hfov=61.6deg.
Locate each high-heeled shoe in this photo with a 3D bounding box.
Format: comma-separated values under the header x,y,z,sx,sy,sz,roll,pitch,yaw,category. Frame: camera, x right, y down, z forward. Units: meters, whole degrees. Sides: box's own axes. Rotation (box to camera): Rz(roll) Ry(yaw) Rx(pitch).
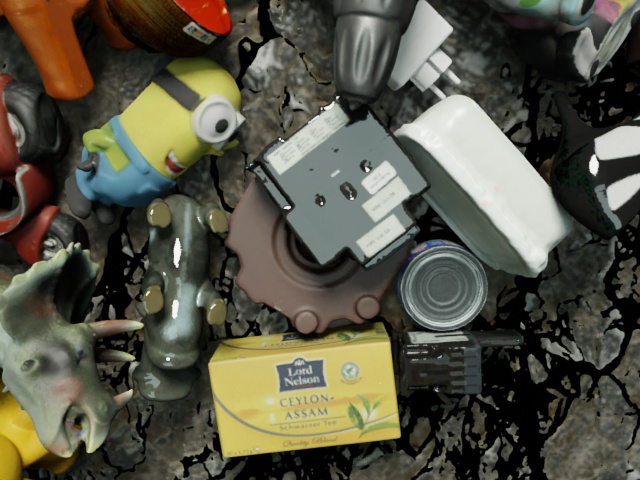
x,y,z,sx,sy,sz,roll,pitch,yaw,category
0.297,-0.068,0.437,0.249,0.086,0.145,-2,59,-11,high-heeled shoe

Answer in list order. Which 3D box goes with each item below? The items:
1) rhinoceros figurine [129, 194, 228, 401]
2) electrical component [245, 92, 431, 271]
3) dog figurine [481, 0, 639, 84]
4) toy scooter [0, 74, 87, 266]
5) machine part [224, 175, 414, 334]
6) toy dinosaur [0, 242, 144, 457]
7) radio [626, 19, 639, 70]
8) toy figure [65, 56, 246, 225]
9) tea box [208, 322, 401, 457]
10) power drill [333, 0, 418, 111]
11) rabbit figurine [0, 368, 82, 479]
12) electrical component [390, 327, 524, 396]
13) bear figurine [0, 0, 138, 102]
x,y,z,sx,sy,sz,roll,pitch,yaw,category
-0.136,0.051,0.491,0.073,0.112,0.190,5,84,-30,rhinoceros figurine
0.021,-0.042,0.447,0.115,0.058,0.134,-36,94,5,electrical component
0.152,-0.240,0.454,0.219,0.191,0.108,40,96,29,dog figurine
-0.300,-0.054,0.489,0.135,0.075,0.183,-3,113,-1,toy scooter
-0.001,-0.002,0.507,0.179,0.056,0.179,0,96,1,machine part
-0.326,0.068,0.470,0.405,0.192,0.131,6,107,36,toy dinosaur
0.398,-0.182,0.439,0.230,0.131,0.073,1,96,0,radio
-0.151,-0.091,0.485,0.180,0.082,0.089,-34,98,7,toy figure
-0.013,0.142,0.521,0.170,0.068,0.098,-8,98,3,tea box
-0.006,-0.227,0.408,0.086,0.208,0.231,8,103,-46,power drill
-0.287,0.191,0.479,0.122,0.173,0.162,-10,94,-2,rabbit figurine
0.129,0.111,0.513,0.119,0.075,0.047,-3,97,-2,electrical component
-0.274,-0.207,0.464,0.196,0.120,0.131,10,143,24,bear figurine
